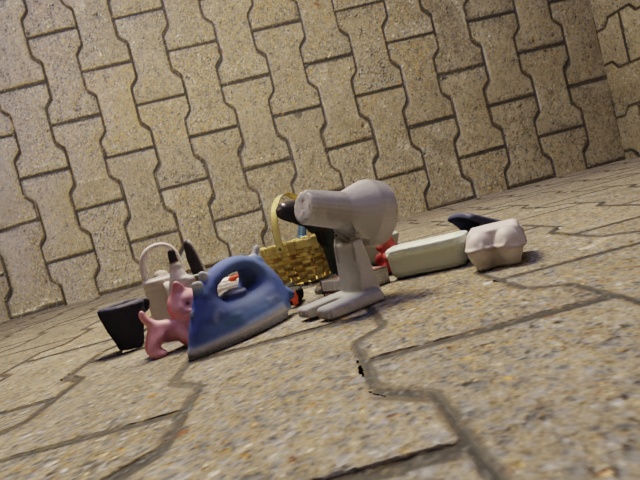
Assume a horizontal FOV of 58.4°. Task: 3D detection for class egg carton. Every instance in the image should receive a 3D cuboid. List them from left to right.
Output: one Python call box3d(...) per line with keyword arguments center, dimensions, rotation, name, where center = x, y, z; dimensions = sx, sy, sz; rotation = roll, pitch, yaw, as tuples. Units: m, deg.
box3d(center=(0.321, 0.007, 1.043), dimensions=(0.107, 0.069, 0.150), rotation=(-13, 3, 18), name="egg carton")

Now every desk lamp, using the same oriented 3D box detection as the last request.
box3d(center=(0.046, 0.007, 0.988), dimensions=(0.204, 0.213, 0.117), rotation=(-17, 4, -37), name="desk lamp")

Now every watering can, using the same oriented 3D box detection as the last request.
box3d(center=(-0.351, 0.103, 1.296), dimensions=(0.101, 0.194, 0.172), rotation=(-17, 4, -41), name="watering can")

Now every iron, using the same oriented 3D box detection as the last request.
box3d(center=(-0.154, 0.096, 0.988), dimensions=(0.118, 0.141, 0.259), rotation=(-13, 4, 29), name="iron")

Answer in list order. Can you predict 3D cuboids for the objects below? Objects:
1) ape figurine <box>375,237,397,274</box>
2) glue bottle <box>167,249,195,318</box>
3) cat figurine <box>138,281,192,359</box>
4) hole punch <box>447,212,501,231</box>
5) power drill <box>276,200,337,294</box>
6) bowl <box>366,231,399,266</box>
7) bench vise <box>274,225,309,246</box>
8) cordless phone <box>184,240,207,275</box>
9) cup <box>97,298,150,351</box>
box3d(center=(0.147, 0.028, 1.258), dimensions=(0.076, 0.092, 0.078), rotation=(-14, 3, 9), name="ape figurine")
box3d(center=(-0.273, 0.102, 1.138), dimensions=(0.078, 0.173, 0.037), rotation=(-14, 4, 16), name="glue bottle")
box3d(center=(-0.256, 0.134, 1.011), dimensions=(0.128, 0.118, 0.067), rotation=(-16, 4, -29), name="cat figurine")
box3d(center=(0.354, -0.026, 1.290), dimensions=(0.101, 0.091, 0.108), rotation=(-16, 3, -18), name="hole punch")
box3d(center=(0.011, 0.004, 1.239), dimensions=(0.075, 0.208, 0.230), rotation=(-12, 4, 40), name="power drill")
box3d(center=(0.126, 0.031, 1.461), dimensions=(0.167, 0.075, 0.167), rotation=(-14, 3, 1), name="bowl")
box3d(center=(-0.042, -0.011, 1.655), dimensions=(0.208, 0.220, 0.121), rotation=(-16, 4, -22), name="bench vise")
box3d(center=(-0.313, 0.086, 1.488), dimensions=(0.094, 0.185, 0.147), rotation=(-16, 4, -18), name="cordless phone")
box3d(center=(-0.383, 0.170, 1.159), dimensions=(0.091, 0.095, 0.118), rotation=(-13, 4, 29), name="cup")
